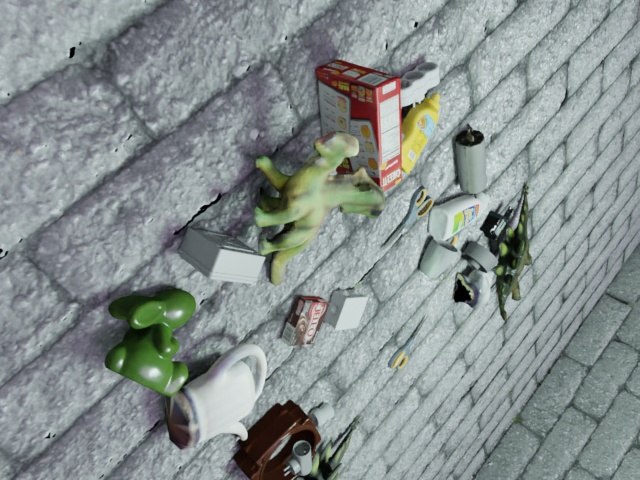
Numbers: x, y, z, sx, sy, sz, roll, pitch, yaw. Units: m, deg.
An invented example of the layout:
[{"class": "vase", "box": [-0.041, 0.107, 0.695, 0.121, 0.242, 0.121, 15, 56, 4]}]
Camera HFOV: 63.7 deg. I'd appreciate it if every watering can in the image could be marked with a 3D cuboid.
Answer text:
[{"class": "watering can", "box": [-0.211, 0.357, 1.071, 0.226, 0.105, 0.340, -20, 135, -39]}]

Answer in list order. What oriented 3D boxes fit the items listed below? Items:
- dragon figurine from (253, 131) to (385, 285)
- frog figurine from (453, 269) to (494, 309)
[{"class": "dragon figurine", "box": [0.003, -0.048, 0.957, 0.243, 0.125, 0.400, -5, 142, -1]}, {"class": "frog figurine", "box": [0.534, 0.150, 1.714, 0.160, 0.123, 0.136, -18, 106, -25]}]
